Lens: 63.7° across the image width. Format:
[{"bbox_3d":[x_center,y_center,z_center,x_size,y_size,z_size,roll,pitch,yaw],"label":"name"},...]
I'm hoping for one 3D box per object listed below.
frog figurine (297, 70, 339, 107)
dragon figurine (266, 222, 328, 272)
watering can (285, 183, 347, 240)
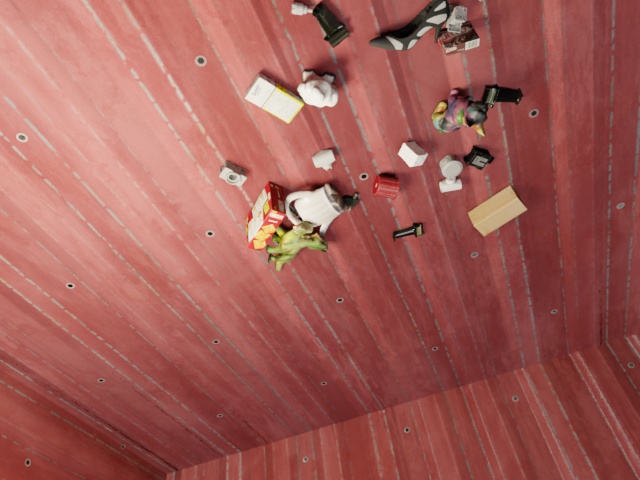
[{"bbox_3d":[-0.002,-0.469,1.652,0.136,0.163,0.120,21,-53,-25],"label":"frog figurine"},{"bbox_3d":[-0.088,0.035,2.107,0.243,0.125,0.401,4,-29,5],"label":"dragon figurine"},{"bbox_3d":[0.006,-0.103,2.039,0.223,0.106,0.342,-26,-41,18],"label":"watering can"}]
